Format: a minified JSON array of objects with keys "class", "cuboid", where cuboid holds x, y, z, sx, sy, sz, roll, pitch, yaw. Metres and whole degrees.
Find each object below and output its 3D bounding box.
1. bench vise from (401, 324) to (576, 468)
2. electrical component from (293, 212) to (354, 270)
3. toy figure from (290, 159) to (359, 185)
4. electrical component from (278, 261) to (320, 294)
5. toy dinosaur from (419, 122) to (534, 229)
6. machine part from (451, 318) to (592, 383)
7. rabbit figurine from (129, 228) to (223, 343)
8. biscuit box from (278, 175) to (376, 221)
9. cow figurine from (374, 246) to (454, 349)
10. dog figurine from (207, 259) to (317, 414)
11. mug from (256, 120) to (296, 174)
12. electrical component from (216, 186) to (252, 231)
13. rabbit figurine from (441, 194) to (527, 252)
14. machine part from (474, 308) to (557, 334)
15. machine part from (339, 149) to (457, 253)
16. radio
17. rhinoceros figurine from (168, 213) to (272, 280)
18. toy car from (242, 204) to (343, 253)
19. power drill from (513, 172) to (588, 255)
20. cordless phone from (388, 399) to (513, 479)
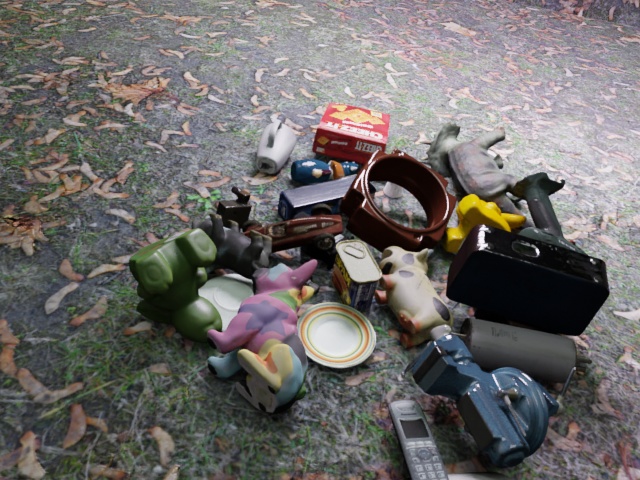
[{"class":"bench vise","cuboid":[0.255,0.219,0.772,0.240,0.128,0.224,12,21,-29]},{"class":"electrical component","cuboid":[-0.002,-0.003,1.032,0.119,0.047,0.075,30,44,22]},{"class":"toy figure","cuboid":[0.012,-0.153,1.202,0.154,0.057,0.064,-1,47,-20]},{"class":"electrical component","cuboid":[-0.049,0.074,0.954,0.094,0.021,0.063,32,46,23]},{"class":"toy dinosaur","cuboid":[0.365,-0.140,1.221,0.192,0.131,0.405,-14,49,-8]},{"class":"machine part","cuboid":[0.315,0.177,0.867,0.243,0.079,0.079,12,41,1]},{"class":"rabbit figurine","cuboid":[-0.222,0.087,0.823,0.159,0.170,0.121,-12,18,44]},{"class":"biscuit box","cuboid":[0.014,-0.082,1.117,0.203,0.059,0.063,-14,47,-26]},{"class":"cow figurine","cuboid":[0.163,0.085,0.938,0.127,0.085,0.195,-9,47,-22]},{"class":"dog figurine","cuboid":[-0.056,0.127,0.808,0.192,0.108,0.219,29,51,25]},{"class":"mug","cuboid":[-0.103,-0.208,1.210,0.081,0.109,0.107,17,52,0]},{"class":"electrical component","cuboid":[-0.166,-0.050,1.019,0.078,0.102,0.045,-13,41,-38]},{"class":"rabbit figurine","cuboid":[0.334,-0.038,1.098,0.162,0.121,0.173,12,22,-1]},{"class":"machine part","cuboid":[0.355,0.110,0.970,0.179,0.056,0.179,6,42,-6]},{"class":"machine part","cuboid":[0.157,-0.072,1.064,0.201,0.087,0.201,33,53,-1]},{"class":"radio","cuboid":[0.334,0.065,0.874,0.230,0.131,0.073,16,44,4]},{"class":"rhinoceros figurine","cuboid":[-0.174,0.015,0.935,0.190,0.112,0.073,15,-2,16]},{"class":"toy car","cuboid":[-0.059,-0.012,0.980,0.202,0.053,0.089,-13,47,10]},{"class":"power drill","cuboid":[0.462,-0.020,1.056,0.232,0.086,0.207,13,65,-31]},{"class":"cordless phone","cuboid":[0.169,0.290,0.707,0.147,0.088,0.184,0,38,-12]}]
